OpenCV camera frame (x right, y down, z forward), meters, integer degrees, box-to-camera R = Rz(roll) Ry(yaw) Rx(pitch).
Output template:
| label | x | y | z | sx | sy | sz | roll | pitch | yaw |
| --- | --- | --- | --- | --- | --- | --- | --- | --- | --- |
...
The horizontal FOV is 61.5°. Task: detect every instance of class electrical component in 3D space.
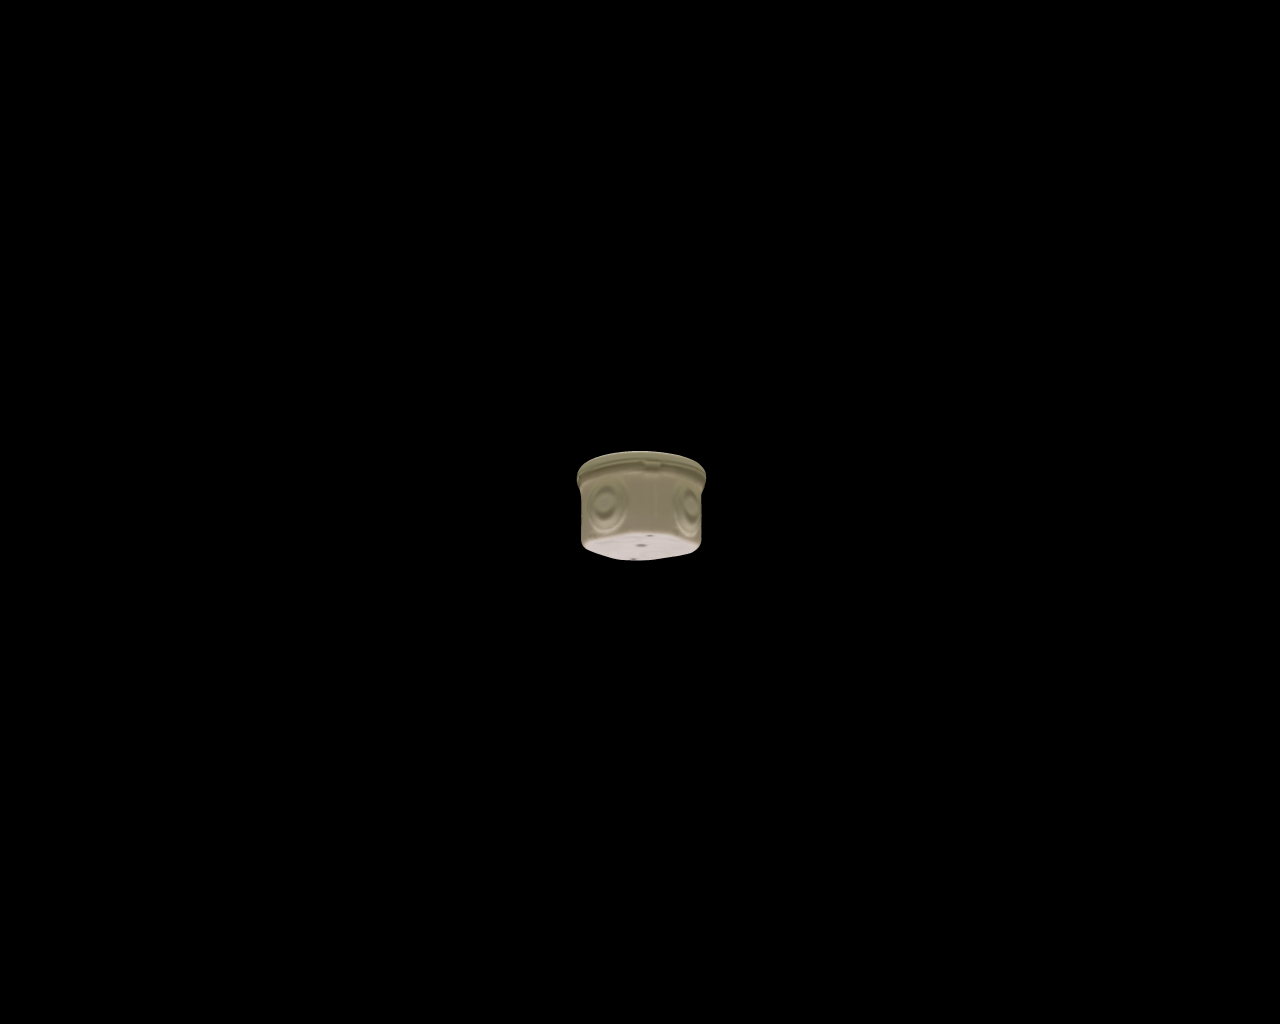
| label | x | y | z | sx | sy | sz | roll | pitch | yaw |
| --- | --- | --- | --- | --- | --- | --- | --- | --- | --- |
| electrical component | 0.001 | -0.003 | 0.650 | 0.080 | 0.051 | 0.080 | 0 | -15 | 0 |
